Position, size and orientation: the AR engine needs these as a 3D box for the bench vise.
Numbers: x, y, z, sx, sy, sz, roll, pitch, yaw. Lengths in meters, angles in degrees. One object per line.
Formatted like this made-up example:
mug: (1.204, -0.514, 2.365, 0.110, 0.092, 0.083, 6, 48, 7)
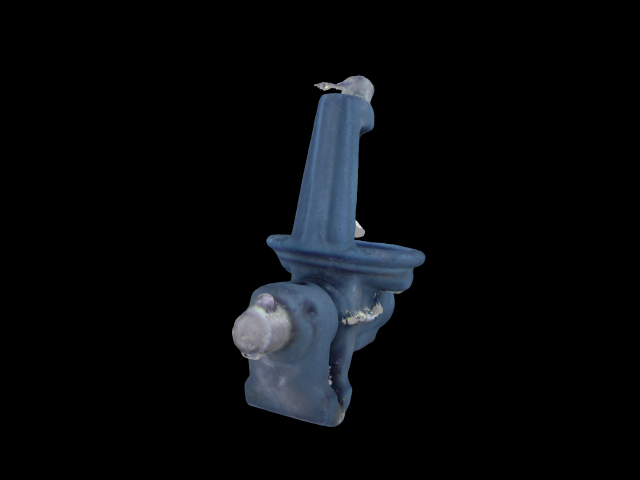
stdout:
bench vise: (0.016, 0.002, 0.399, 0.121, 0.220, 0.207, 2, 18, 6)
